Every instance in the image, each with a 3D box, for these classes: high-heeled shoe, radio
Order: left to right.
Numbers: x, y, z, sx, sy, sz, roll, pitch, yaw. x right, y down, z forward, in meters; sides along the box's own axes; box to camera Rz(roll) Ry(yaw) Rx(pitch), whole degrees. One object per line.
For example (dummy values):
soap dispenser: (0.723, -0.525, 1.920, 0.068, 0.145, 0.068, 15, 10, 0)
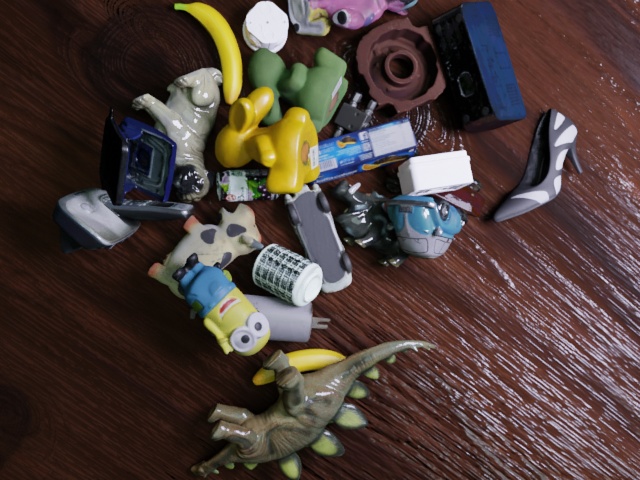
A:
radio: (0.295, -0.317, 0.994, 0.131, 0.073, 0.229, -21, 93, -43)
high-heeled shoe: (0.408, -0.147, 1.041, 0.249, 0.086, 0.145, -31, 92, -14)

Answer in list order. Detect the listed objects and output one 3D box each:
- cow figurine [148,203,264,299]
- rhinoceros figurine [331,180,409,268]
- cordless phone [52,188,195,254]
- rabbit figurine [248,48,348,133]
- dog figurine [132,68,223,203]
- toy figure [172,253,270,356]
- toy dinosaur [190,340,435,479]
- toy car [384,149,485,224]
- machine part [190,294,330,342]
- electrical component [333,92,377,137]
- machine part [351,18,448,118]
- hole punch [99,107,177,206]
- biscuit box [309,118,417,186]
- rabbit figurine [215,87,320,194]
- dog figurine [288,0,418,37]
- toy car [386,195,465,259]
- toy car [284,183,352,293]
cow figurine: (-0.182, 0.018, 0.918, 0.127, 0.085, 0.195, 38, 80, -3)
rhinoceros figurine: (0.096, -0.031, 0.978, 0.190, 0.073, 0.112, 38, 83, -9)
cordless phone: (-0.303, -0.032, 0.850, 0.184, 0.146, 0.088, 1, 105, 5)
rabbit figurine: (-0.054, -0.264, 0.948, 0.170, 0.121, 0.159, 26, 91, 8)
dog figurine: (-0.208, -0.177, 0.916, 0.172, 0.121, 0.190, -29, 107, -2)
toy figure: (-0.151, 0.103, 0.848, 0.180, 0.089, 0.082, 45, 95, 2)
toy dinosaur: (-0.025, 0.282, 0.918, 0.471, 0.105, 0.198, -37, 114, 7)
toy car: (0.214, -0.102, 1.013, 0.202, 0.053, 0.089, 25, 74, -6)
machine part: (-0.102, 0.134, 0.934, 0.243, 0.079, 0.079, 7, 88, -11)
electrical component: (0.062, -0.218, 0.979, 0.063, 0.021, 0.094, 36, 106, 25)
machine part: (0.146, -0.317, 1.000, 0.179, 0.056, 0.179, 0, 88, -11)
hole punch: (-0.286, -0.123, 0.835, 0.092, 0.116, 0.142, -8, 129, -36)
biscuit box: (0.067, -0.156, 0.960, 0.203, 0.062, 0.059, -15, 80, 0)
rabbit figurine: (-0.099, -0.155, 0.865, 0.173, 0.122, 0.162, 6, 124, 26)
dog figurine: (0.073, -0.437, 0.967, 0.219, 0.192, 0.108, -27, 115, -39)
toy car: (0.180, -0.019, 0.930, 0.161, 0.109, 0.103, 16, 85, -53)
toy car: (-0.002, -0.003, 0.966, 0.073, 0.056, 0.201, -22, 95, -5)
